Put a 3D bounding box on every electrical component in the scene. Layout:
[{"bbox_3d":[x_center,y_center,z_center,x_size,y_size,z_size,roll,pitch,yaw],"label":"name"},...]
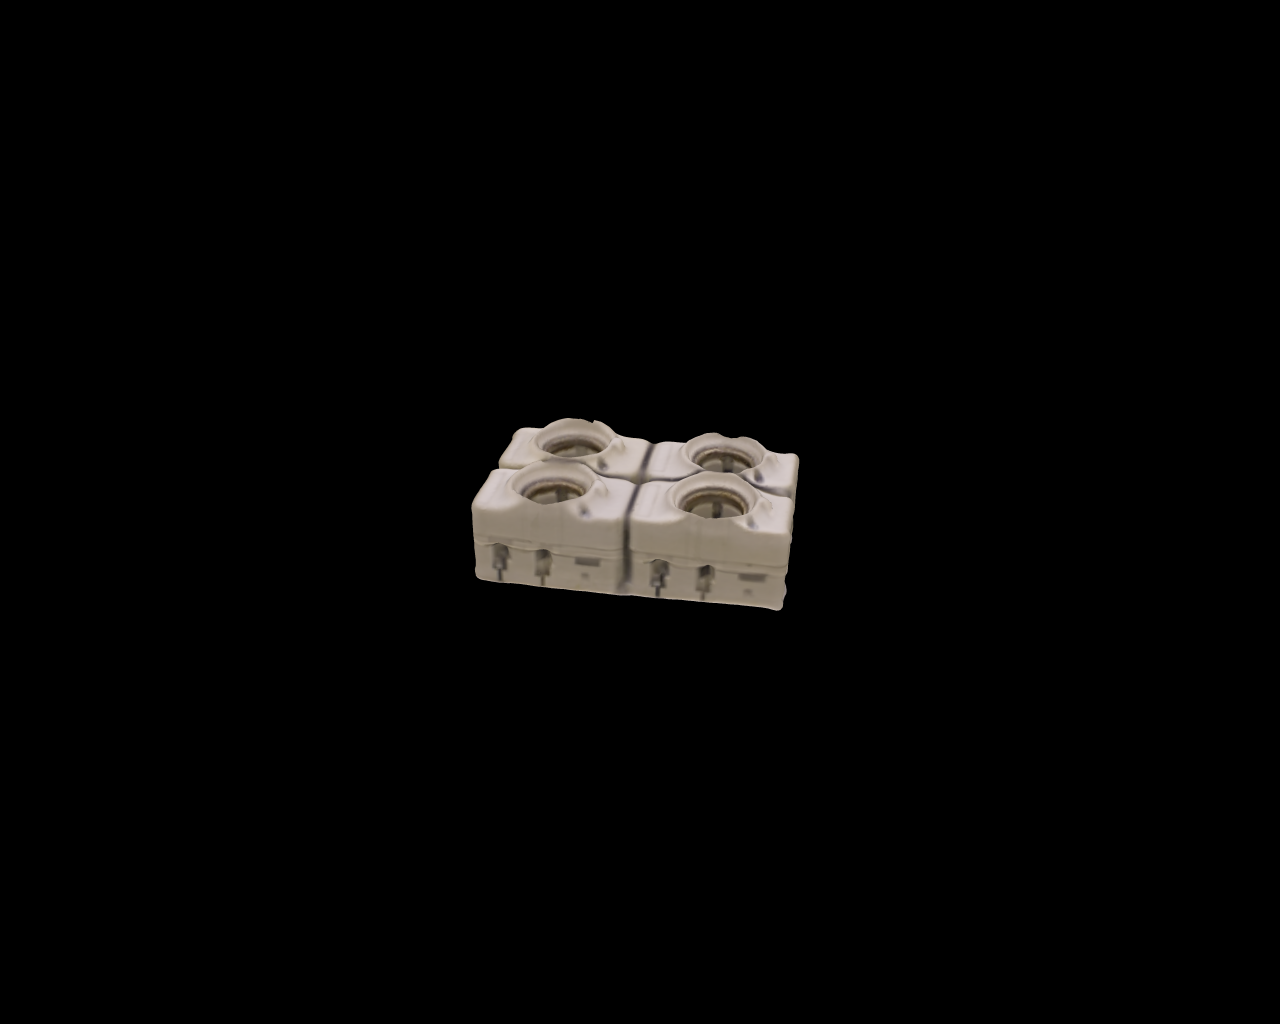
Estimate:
[{"bbox_3d":[0.001,-0.003,0.650,0.186,0.060,0.106,6,32,9],"label":"electrical component"}]
